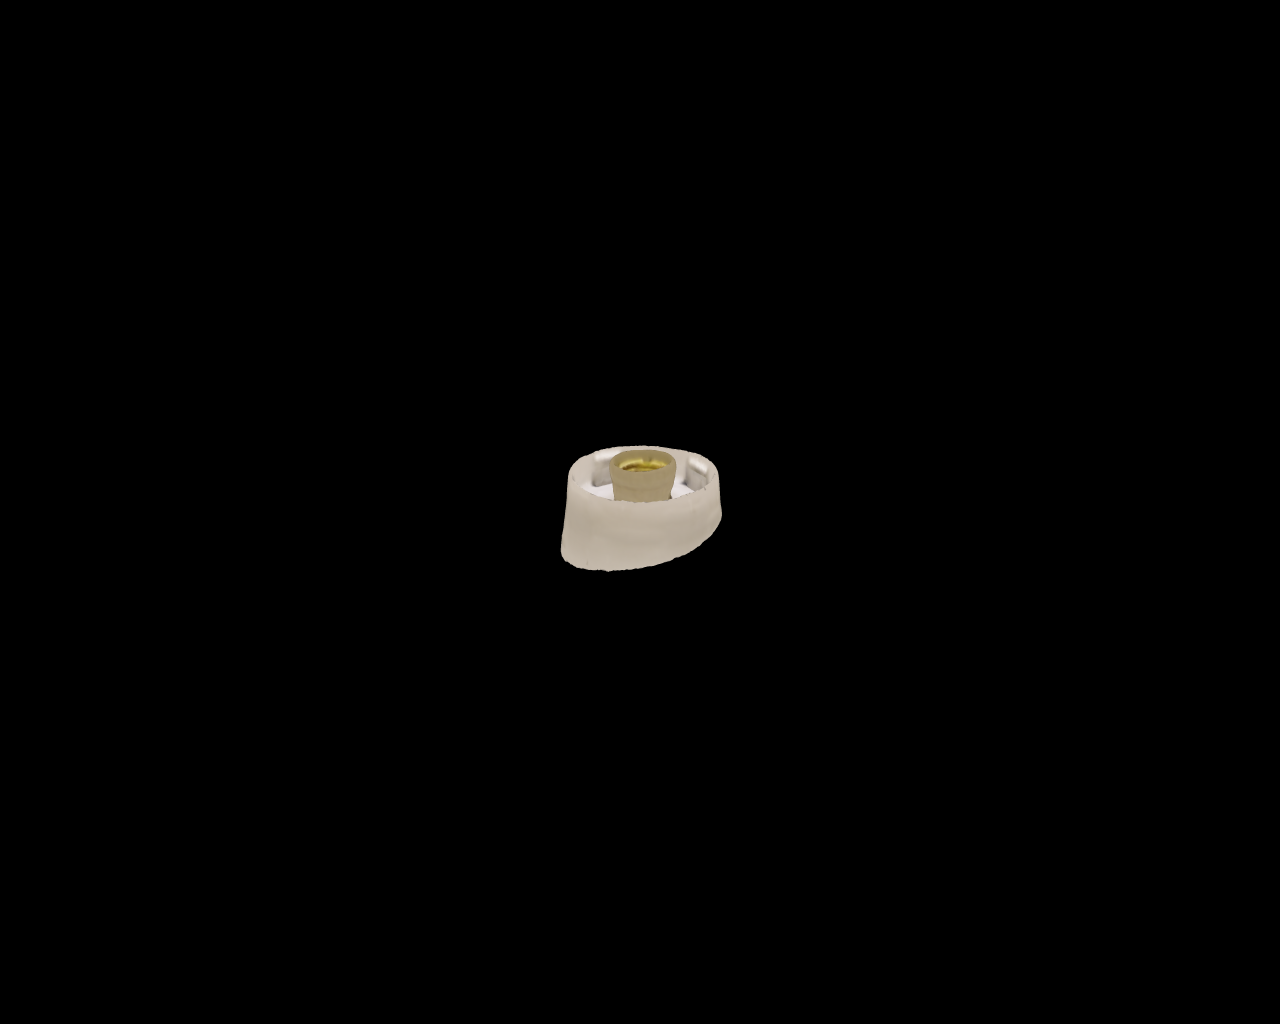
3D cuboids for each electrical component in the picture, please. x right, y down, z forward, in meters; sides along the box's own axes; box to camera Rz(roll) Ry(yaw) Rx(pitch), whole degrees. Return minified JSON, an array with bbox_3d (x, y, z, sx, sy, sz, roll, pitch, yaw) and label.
[{"bbox_3d":[0.001,-0.003,0.650,0.099,0.064,0.099,0,25,0],"label":"electrical component"}]
